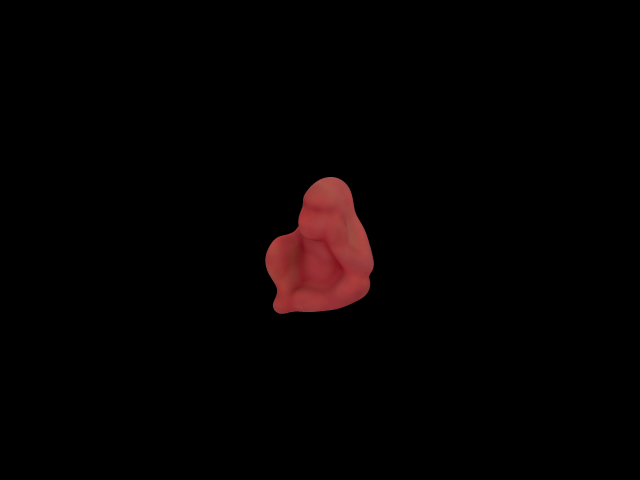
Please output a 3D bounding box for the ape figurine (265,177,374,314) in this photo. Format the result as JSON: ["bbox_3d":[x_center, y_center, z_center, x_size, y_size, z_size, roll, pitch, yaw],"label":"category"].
[{"bbox_3d":[0.004,0.001,0.400,0.077,0.092,0.076,17,28,37],"label":"ape figurine"}]
